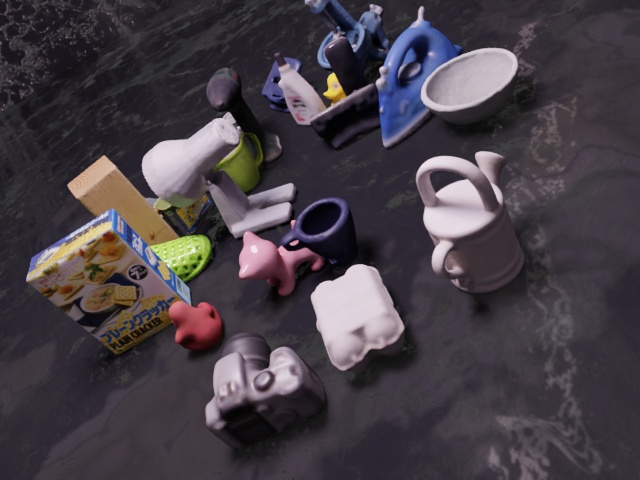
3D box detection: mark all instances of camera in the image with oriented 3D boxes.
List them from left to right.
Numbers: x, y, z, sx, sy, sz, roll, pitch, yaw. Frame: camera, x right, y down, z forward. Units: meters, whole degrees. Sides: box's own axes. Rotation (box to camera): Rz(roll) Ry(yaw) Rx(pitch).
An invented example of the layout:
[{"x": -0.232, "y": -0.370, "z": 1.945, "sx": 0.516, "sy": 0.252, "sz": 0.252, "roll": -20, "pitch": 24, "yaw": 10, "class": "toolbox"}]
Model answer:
[{"x": -0.083, "y": 0.176, "z": 0.750, "sx": 0.143, "sy": 0.101, "sz": 0.136, "roll": -27, "pitch": 38, "yaw": 8, "class": "camera"}]

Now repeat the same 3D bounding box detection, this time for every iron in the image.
[{"x": 0.162, "y": -0.307, "z": 1.063, "sx": 0.118, "sy": 0.142, "sz": 0.259, "roll": 10, "pitch": 55, "yaw": 41, "class": "iron"}]

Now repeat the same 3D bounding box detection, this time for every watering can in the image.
[{"x": 0.182, "y": -0.035, "z": 0.713, "sx": 0.100, "sy": 0.195, "sz": 0.173, "roll": -10, "pitch": 44, "yaw": 27, "class": "watering can"}]

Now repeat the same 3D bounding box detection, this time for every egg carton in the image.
[{"x": 0.048, "y": 0.102, "z": 0.762, "sx": 0.107, "sy": 0.070, "sz": 0.150, "roll": -29, "pitch": 38, "yaw": 5, "class": "egg carton"}]

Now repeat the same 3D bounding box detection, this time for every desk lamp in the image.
[{"x": -0.181, "y": -0.111, "z": 1.036, "sx": 0.202, "sy": 0.214, "sz": 0.118, "roll": -17, "pitch": 41, "yaw": 20, "class": "desk lamp"}]

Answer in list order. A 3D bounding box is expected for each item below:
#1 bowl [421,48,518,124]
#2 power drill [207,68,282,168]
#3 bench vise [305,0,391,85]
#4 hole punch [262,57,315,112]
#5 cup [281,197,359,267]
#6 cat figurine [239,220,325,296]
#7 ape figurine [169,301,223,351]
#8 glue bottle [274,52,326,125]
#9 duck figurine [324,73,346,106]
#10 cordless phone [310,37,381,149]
[{"x": 0.264, "y": -0.252, "z": 0.987, "sx": 0.167, "sy": 0.075, "sz": 0.167, "roll": -19, "pitch": 40, "yaw": 17, "class": "bowl"}, {"x": -0.161, "y": -0.256, "z": 1.183, "sx": 0.075, "sy": 0.209, "sz": 0.229, "roll": -28, "pitch": 38, "yaw": 7, "class": "power drill"}, {"x": 0.051, "y": -0.459, "z": 1.243, "sx": 0.121, "sy": 0.220, "sz": 0.207, "roll": -1, "pitch": 48, "yaw": 34, "class": "bench vise"}, {"x": -0.082, "y": -0.363, "z": 1.338, "sx": 0.101, "sy": 0.091, "sz": 0.108, "roll": -48, "pitch": 40, "yaw": -17, "class": "hole punch"}, {"x": 0.008, "y": 0.003, "z": 0.876, "sx": 0.117, "sy": 0.095, "sz": 0.091, "roll": -29, "pitch": 38, "yaw": 6, "class": "cup"}, {"x": -0.070, "y": 0.024, "z": 0.891, "sx": 0.128, "sy": 0.118, "sz": 0.067, "roll": -42, "pitch": 39, "yaw": -11, "class": "cat figurine"}, {"x": -0.199, "y": 0.127, "z": 0.892, "sx": 0.078, "sy": 0.092, "sz": 0.075, "roll": -44, "pitch": 39, "yaw": -13, "class": "ape figurine"}, {"x": -0.051, "y": -0.317, "z": 1.199, "sx": 0.077, "sy": 0.174, "sz": 0.037, "roll": 2, "pitch": 50, "yaw": 37, "class": "glue bottle"}, {"x": 0.051, "y": -0.314, "z": 1.195, "sx": 0.105, "sy": 0.086, "sz": 0.077, "roll": -44, "pitch": 39, "yaw": -14, "class": "duck figurine"}, {"x": 0.031, "y": -0.285, "z": 1.097, "sx": 0.147, "sy": 0.186, "sz": 0.094, "roll": -31, "pitch": 38, "yaw": 3, "class": "cordless phone"}]
